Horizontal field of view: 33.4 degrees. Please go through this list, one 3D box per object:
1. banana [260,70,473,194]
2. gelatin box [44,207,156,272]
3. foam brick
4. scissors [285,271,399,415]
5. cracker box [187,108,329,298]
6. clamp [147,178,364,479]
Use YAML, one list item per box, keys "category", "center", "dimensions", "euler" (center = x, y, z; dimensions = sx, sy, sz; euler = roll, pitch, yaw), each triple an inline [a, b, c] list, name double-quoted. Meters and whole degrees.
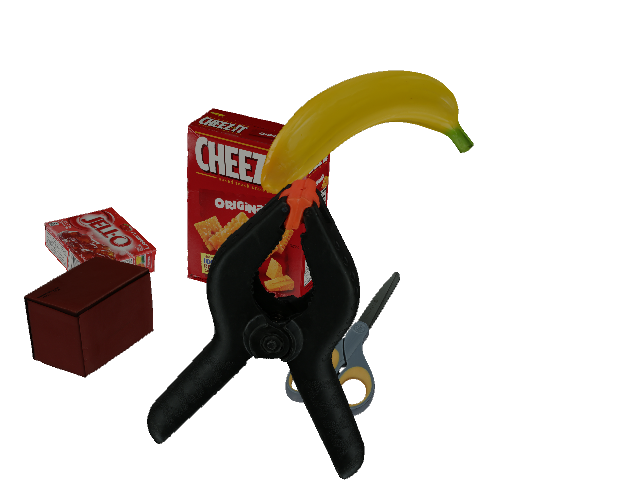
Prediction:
- category: "banana"
  center: [0.034, -0.084, 0.754]
  dimensions: [0.197, 0.069, 0.037]
  euler: [-15, -7, -35]
- category: "gelatin box"
  center: [-0.209, 0.006, 1.009]
  dimensions: [0.073, 0.030, 0.089]
  euler: [-16, 39, -35]
- category: "foam brick"
  center: [-0.165, 0.052, 0.766]
  dimensions: [0.053, 0.051, 0.078]
  euler: [13, 29, 29]
- category: "scissors"
  center: [0.049, 0.108, 1.091]
  dimensions: [0.096, 0.016, 0.201]
  euler: [34, 54, 28]
- category: "cracker box"
  center: [-0.079, -0.037, 1.304]
  dimensions: [0.164, 0.214, 0.072]
  euler: [15, 31, 20]
- category: "clamp"
  center: [-0.034, 0.050, 0.562]
  dimensions: [0.120, 0.171, 0.039]
  euler: [1, 22, -2]
